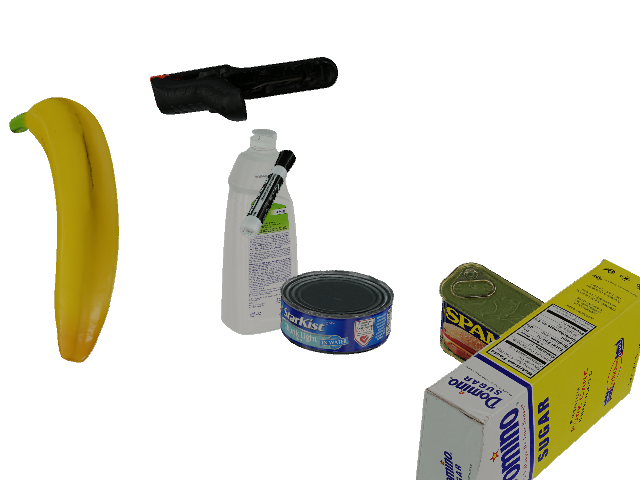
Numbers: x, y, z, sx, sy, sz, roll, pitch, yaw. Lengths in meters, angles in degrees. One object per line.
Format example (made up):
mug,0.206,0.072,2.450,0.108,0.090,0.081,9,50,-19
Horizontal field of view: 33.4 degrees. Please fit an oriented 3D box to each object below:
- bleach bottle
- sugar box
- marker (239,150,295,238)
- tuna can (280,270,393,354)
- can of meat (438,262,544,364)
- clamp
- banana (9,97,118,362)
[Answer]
bleach bottle,-0.069,-0.013,1.313,0.102,0.251,0.068,-11,25,-35
sugar box,0.129,0.090,0.629,0.048,0.093,0.175,28,43,33
marker,-0.053,-0.051,1.102,0.020,0.121,0.020,15,-40,12
tuna can,0.012,0.054,0.810,0.086,0.034,0.086,2,20,-1
can of meat,0.162,0.083,1.017,0.102,0.084,0.057,33,57,29
clamp,-0.071,-0.127,0.880,0.120,0.039,0.172,-17,21,-36
banana,-0.148,-0.023,0.643,0.037,0.198,0.070,8,-45,-34
